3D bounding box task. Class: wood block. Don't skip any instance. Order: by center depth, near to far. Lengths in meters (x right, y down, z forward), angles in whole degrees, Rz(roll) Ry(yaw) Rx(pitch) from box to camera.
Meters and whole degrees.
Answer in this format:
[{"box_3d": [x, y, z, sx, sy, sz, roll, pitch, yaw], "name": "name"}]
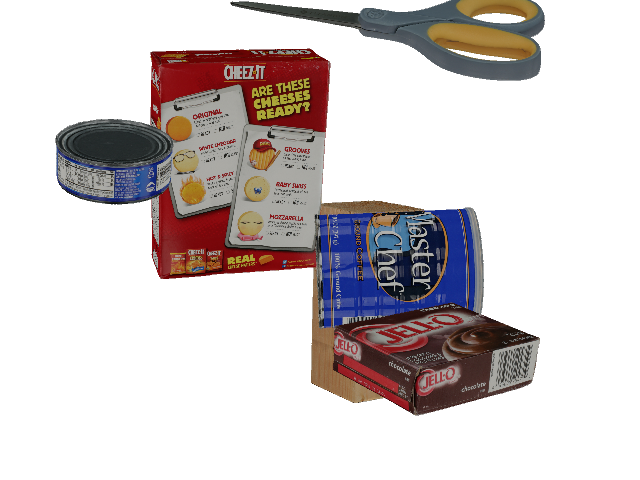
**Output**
[{"box_3d": [0.050, 0.064, 1.184, 0.090, 0.206, 0.091, -4, 11, -34], "name": "wood block"}]

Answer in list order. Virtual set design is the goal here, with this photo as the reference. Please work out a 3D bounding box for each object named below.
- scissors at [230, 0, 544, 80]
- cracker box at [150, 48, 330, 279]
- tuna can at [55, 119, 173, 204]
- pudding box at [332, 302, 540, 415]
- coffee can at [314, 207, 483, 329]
[{"box_3d": [0.051, -0.142, 0.668, 0.202, 0.016, 0.096, 23, 45, 27], "name": "scissors"}, {"box_3d": [-0.082, -0.076, 1.042, 0.164, 0.214, 0.072, -4, 22, -17], "name": "cracker box"}, {"box_3d": [-0.153, -0.059, 0.793, 0.086, 0.034, 0.086, 5, 27, -3], "name": "tuna can"}, {"box_3d": [0.078, 0.078, 0.730, 0.113, 0.039, 0.090, -6, 18, -36], "name": "pudding box"}, {"box_3d": [0.067, 0.025, 0.945, 0.140, 0.103, 0.103, -2, 0, 0], "name": "coffee can"}]
